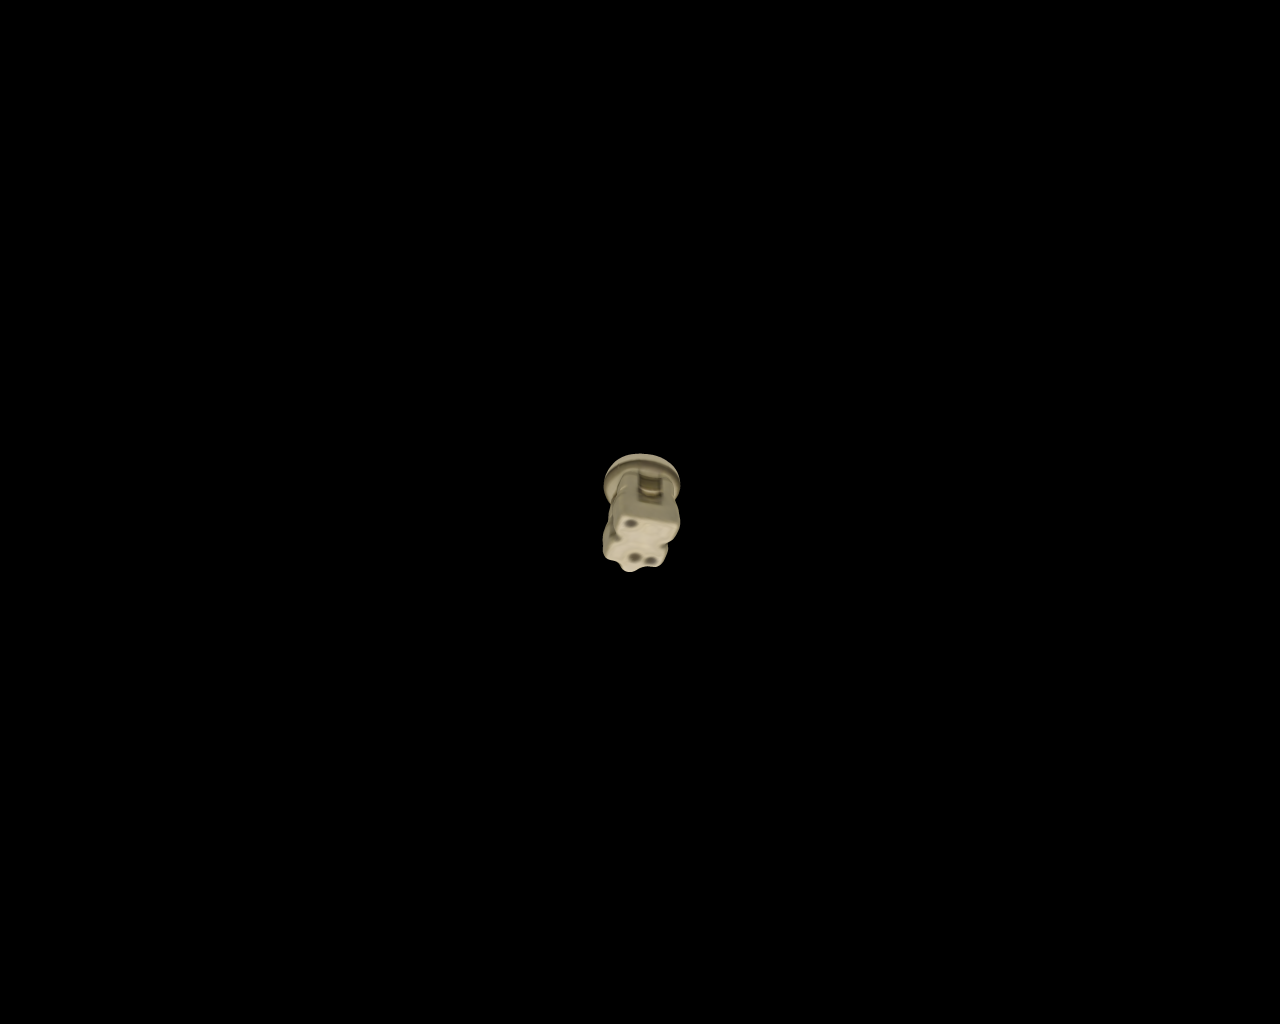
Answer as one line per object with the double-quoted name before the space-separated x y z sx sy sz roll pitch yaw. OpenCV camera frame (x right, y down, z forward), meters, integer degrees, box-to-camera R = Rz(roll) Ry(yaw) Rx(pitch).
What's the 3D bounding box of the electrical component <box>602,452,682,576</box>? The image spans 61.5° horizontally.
"electrical component" 0.001 -0.003 0.650 0.048 0.055 0.066 11 -43 -12
